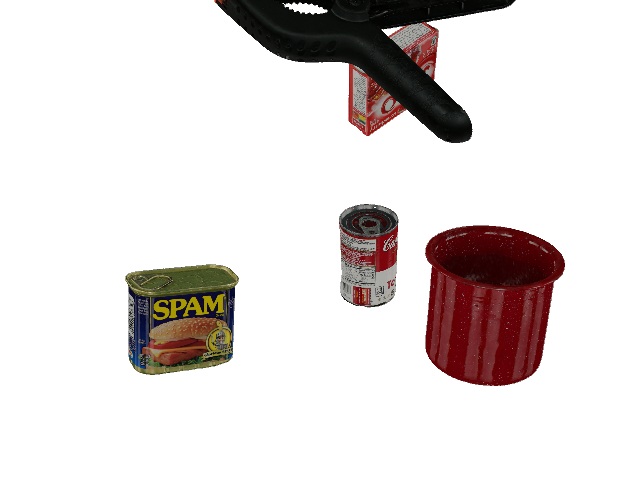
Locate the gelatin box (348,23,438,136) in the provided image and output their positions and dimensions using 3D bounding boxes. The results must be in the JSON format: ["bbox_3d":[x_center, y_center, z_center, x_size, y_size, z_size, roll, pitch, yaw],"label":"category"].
[{"bbox_3d":[0.066,-0.146,0.955,0.089,0.073,0.030,-35,59,-25],"label":"gelatin box"}]

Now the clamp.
[{"bbox_3d":[0.025,-0.142,0.723,0.210,0.164,0.036,11,-40,4],"label":"clamp"}]

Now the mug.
[{"bbox_3d":[0.113,0.040,0.742,0.093,0.081,0.117,-3,27,-10],"label":"mug"}]

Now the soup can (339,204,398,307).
[{"bbox_3d":[0.055,0.019,1.241,0.068,0.102,0.068,-1,32,0],"label":"soup can"}]

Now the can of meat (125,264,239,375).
[{"bbox_3d":[-0.130,0.074,0.997,0.102,0.084,0.057,-5,20,-24],"label":"can of meat"}]
